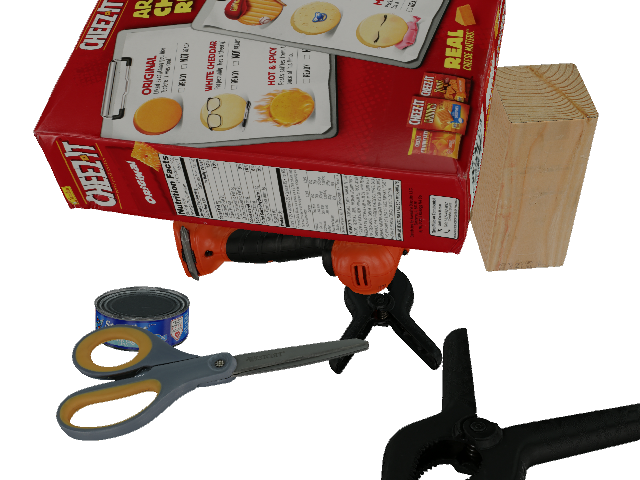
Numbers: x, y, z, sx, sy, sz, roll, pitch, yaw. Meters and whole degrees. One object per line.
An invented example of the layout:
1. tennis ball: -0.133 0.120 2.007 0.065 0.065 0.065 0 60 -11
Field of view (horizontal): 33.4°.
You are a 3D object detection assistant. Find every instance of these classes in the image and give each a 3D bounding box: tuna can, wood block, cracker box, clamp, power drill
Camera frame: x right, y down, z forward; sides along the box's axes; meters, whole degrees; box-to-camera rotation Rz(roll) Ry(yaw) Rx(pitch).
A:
1. tuna can: -0.162 0.071 0.973 0.086 0.034 0.086 3 16 -1
2. wood block: 0.217 -0.073 1.110 0.090 0.206 0.091 -4 45 -4
3. cracker box: -0.017 -0.084 0.566 0.214 0.164 0.072 7 -37 12
4. clamp: 0.101 0.133 0.729 0.209 0.036 0.165 -27 38 -35
5. clamp: 0.077 0.082 1.190 0.120 0.171 0.039 8 -42 1
6. power drill: -0.012 -0.024 0.865 0.188 0.057 0.184 -1 31 18

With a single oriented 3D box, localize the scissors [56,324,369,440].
1. scissors: -0.078 0.073 0.703 0.201 0.016 0.096 -20 46 -10
